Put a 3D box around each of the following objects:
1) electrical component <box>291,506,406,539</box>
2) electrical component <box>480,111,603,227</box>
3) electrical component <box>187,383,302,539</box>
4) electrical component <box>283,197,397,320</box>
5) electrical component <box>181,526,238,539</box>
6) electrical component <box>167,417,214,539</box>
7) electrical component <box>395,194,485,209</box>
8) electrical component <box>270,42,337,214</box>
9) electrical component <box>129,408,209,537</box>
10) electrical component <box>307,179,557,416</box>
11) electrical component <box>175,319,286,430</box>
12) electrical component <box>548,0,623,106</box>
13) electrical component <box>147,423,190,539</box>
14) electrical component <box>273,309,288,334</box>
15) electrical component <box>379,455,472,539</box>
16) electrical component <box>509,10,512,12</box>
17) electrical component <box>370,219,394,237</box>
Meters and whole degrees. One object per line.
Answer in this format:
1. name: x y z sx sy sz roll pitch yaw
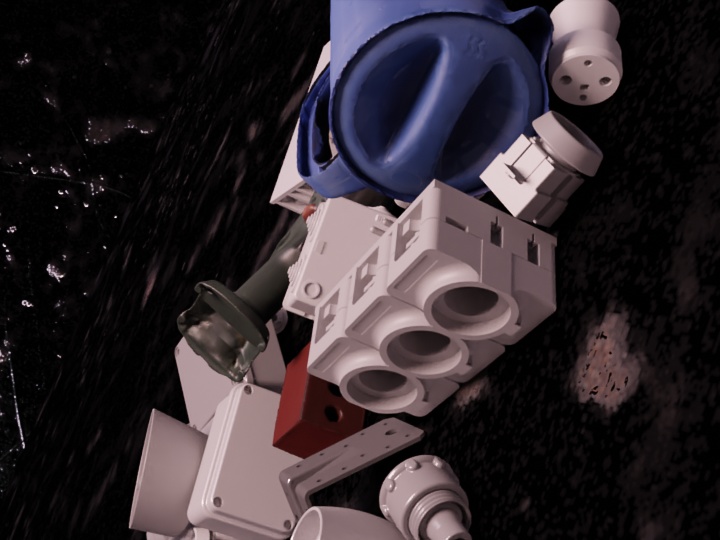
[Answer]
1. electrical component: -0.008 0.184 0.631 0.079 0.077 0.043 -58 21 24
2. electrical component: 0.111 -0.060 0.640 0.055 0.066 0.048 -49 59 21
3. electrical component: -0.084 0.156 0.866 0.057 0.078 0.113 -42 30 56
4. electrical component: 0.000 0.000 0.797 0.048 0.100 0.099 138 152 -76
5. electrical component: -0.121 0.246 0.890 0.078 0.057 0.058 -52 24 36
6. electrical component: -0.118 0.186 0.952 0.108 0.056 0.108 -47 27 43
7. electrical component: 0.065 -0.088 0.797 0.056 0.050 0.089 -43 30 49
8. electrical component: -0.017 -0.150 1.073 0.105 0.060 0.186 -23 47 63
9. electrical component: -0.166 0.173 0.907 0.099 0.064 0.099 -52 23 34
10. electrical component: 0.041 0.026 0.666 0.150 0.089 0.061 -47 27 44
11. electrical component: -0.125 0.093 1.036 0.108 0.056 0.108 -50 46 39
12. electrical component: 0.139 -0.136 0.665 0.045 0.045 0.055 -45 28 46
13. electrical component: -0.161 0.208 1.048 0.074 0.052 0.138 -45 28 47
14. electrical component: -0.100 0.048 1.095 0.065 0.044 0.044 -1 67 64
15. electrical component: 0.042 0.137 0.606 0.048 0.048 0.062 -63 28 10
16. electrical component: 0.094 -0.177 0.844 0.065 0.044 0.044 -66 18 15
17. electrical component: 0.044 -0.016 0.731 0.083 0.076 0.047 -28 42 61
